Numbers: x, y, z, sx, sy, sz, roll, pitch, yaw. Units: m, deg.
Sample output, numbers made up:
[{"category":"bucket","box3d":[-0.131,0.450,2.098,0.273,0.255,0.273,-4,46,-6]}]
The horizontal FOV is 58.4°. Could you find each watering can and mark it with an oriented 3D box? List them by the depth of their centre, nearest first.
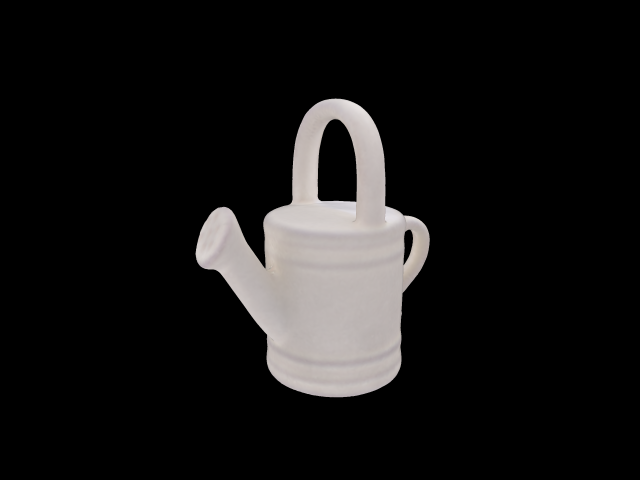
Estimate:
[{"category":"watering can","box3d":[0.005,0.002,0.398,0.100,0.194,0.173,12,19,36]}]
